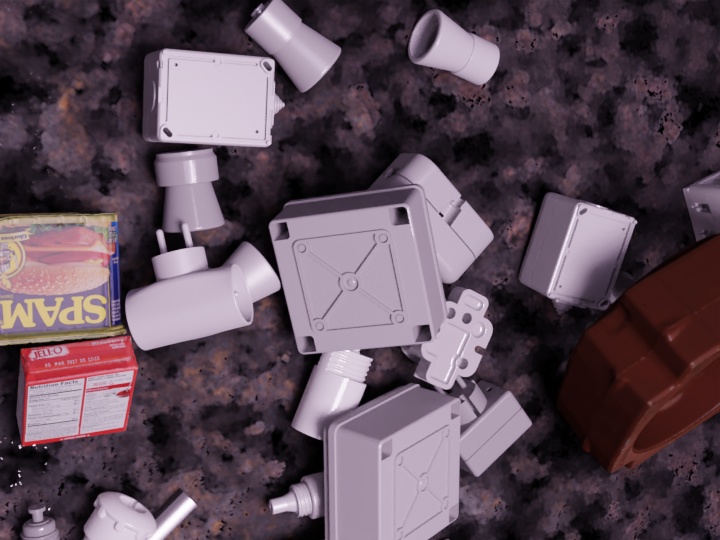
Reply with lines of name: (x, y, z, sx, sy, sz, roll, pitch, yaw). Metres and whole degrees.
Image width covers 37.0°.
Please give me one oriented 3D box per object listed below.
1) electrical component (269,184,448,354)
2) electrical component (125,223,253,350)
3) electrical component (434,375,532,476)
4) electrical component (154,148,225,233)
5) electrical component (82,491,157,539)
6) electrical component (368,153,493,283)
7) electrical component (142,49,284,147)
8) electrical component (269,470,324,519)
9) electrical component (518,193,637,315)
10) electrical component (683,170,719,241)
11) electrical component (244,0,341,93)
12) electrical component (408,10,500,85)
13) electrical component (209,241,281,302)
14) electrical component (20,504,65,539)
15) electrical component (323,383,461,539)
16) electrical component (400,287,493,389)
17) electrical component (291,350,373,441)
electrical component: (0.000, 0.000, 0.789, 0.109, 0.056, 0.108, -7, 108, 17)
electrical component: (-0.121, 0.008, 0.739, 0.077, 0.043, 0.079, -14, 86, 9)
electrical component: (0.088, 0.115, 0.880, 0.066, 0.047, 0.076, -41, 110, -14)
electrical component: (-0.122, -0.057, 0.765, 0.045, 0.045, 0.055, -10, 100, -23)
electrical component: (-0.180, 0.194, 0.773, 0.048, 0.048, 0.062, 33, 90, -24)
electrical component: (0.049, -0.037, 0.839, 0.059, 0.054, 0.095, -48, 112, -12)
electrical component: (-0.102, -0.119, 0.757, 0.096, 0.061, 0.061, 0, 96, -24)
electrical component: (-0.040, 0.177, 0.838, 0.061, 0.035, 0.035, -10, 101, -20)
electrical component: (0.177, -0.011, 0.899, 0.062, 0.061, 0.096, 13, 99, -25)
electrical component: (0.382, -0.060, 0.981, 0.150, 0.062, 0.089, -25, 106, -19)
electrical component: (-0.052, -0.167, 0.785, 0.065, 0.044, 0.044, 41, 79, -18)
electrical component: (0.076, -0.171, 0.842, 0.065, 0.044, 0.044, 18, 89, -30)
electrical component: (-0.093, 0.012, 0.787, 0.055, 0.045, 0.045, -38, 110, -15)
electrical component: (-0.223, 0.204, 0.756, 0.040, 0.040, 0.078, -8, 99, -23)
electrical component: (0.026, 0.156, 0.824, 0.109, 0.056, 0.108, -19, 115, -49)
electrical component: (0.064, 0.050, 0.855, 0.058, 0.057, 0.078, 26, 86, -24)
electrical component: (-0.019, 0.090, 0.831, 0.043, 0.043, 0.081, 23, 87, -25)
